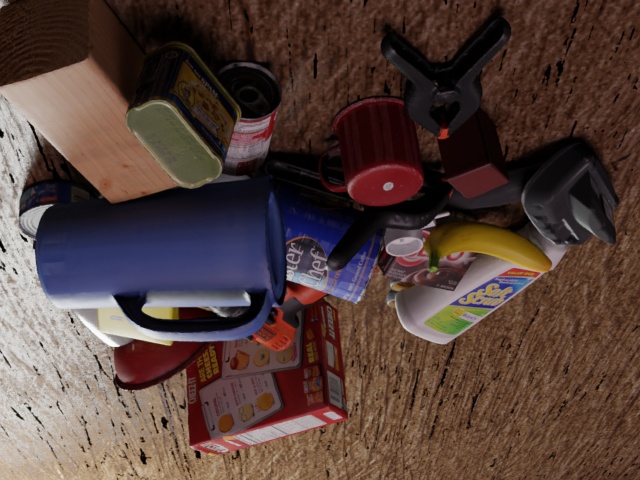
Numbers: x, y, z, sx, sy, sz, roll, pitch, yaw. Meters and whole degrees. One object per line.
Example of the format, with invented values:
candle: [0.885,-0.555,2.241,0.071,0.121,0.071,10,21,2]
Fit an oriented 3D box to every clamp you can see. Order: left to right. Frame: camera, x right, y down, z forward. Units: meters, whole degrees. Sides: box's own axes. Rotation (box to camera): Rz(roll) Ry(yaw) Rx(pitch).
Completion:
clamp: [0.060,-0.036,1.151,0.209,0.165,0.036,-5,138,-23]
clamp: [0.131,-0.158,1.044,0.120,0.039,0.171,-6,156,11]

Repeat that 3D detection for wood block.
wood block: [-0.200,-0.128,0.976,0.090,0.091,0.206,-14,150,13]

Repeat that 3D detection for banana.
banana: [0.192,0.009,1.270,0.197,0.069,0.037,0,156,-33]

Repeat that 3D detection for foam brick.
foam brick: [0.160,-0.092,1.126,0.051,0.078,0.053,-23,147,24]

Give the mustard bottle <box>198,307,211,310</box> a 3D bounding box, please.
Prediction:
mustard bottle: [-0.144,0.045,1.327,0.096,0.058,0.191,-34,142,28]

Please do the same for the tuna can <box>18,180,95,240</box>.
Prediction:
tuna can: [-0.291,-0.031,1.187,0.086,0.034,0.086,-5,151,-3]

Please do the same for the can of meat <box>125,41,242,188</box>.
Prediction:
can of meat: [-0.120,-0.108,0.936,0.058,0.084,0.102,-22,127,25]

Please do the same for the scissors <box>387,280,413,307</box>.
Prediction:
scissors: [0.182,0.054,1.452,0.202,0.016,0.096,-16,149,16]

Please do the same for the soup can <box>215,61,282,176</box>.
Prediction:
soup can: [-0.078,-0.116,1.045,0.068,0.068,0.102,0,151,-12]

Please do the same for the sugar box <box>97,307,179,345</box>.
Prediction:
sugar box: [-0.208,0.047,1.220,0.093,0.048,0.176,10,140,1]

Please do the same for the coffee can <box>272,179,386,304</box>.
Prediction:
coffee can: [-0.008,0.001,1.191,0.140,0.102,0.103,19,147,-4]

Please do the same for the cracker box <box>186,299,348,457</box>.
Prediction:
cracker box: [-0.073,0.185,1.438,0.214,0.164,0.072,-20,147,22]

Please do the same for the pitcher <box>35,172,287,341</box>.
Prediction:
pitcher: [-0.156,0.018,1.073,0.243,0.145,0.149,-5,-168,6]

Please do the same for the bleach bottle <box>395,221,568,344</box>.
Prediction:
bleach bottle: [0.220,0.042,1.379,0.102,0.068,0.251,24,130,-37]

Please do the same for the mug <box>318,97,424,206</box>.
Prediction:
mug: [0.052,-0.085,1.112,0.117,0.081,0.093,-17,149,17]

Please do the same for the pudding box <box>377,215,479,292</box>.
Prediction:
pudding box: [0.138,0.011,1.315,0.113,0.039,0.090,11,123,-32]

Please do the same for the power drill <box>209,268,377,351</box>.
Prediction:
power drill: [-0.038,0.048,1.301,0.188,0.057,0.184,-35,144,11]

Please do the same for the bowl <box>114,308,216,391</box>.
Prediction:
bowl: [-0.212,0.125,1.398,0.162,0.162,0.055,-20,115,23]
